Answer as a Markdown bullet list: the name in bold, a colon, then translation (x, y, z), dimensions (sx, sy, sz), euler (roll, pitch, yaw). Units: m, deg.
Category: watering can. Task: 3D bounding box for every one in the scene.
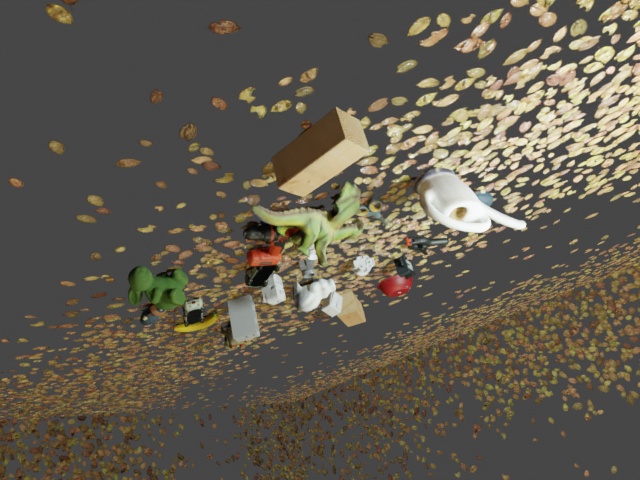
- **watering can**: translation (0.399, -0.099, 1.426), dimensions (0.348, 0.229, 0.102), euler (2, 131, -32)

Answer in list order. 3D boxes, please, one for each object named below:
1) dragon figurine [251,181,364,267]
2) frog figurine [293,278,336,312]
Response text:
- **dragon figurine**: translation (0.004, -0.070, 1.400), dimensions (0.243, 0.124, 0.404), euler (-47, 145, 2)
- **frog figurine**: translation (-0.020, 0.206, 1.933), dimensions (0.159, 0.126, 0.134), euler (0, 133, -4)
